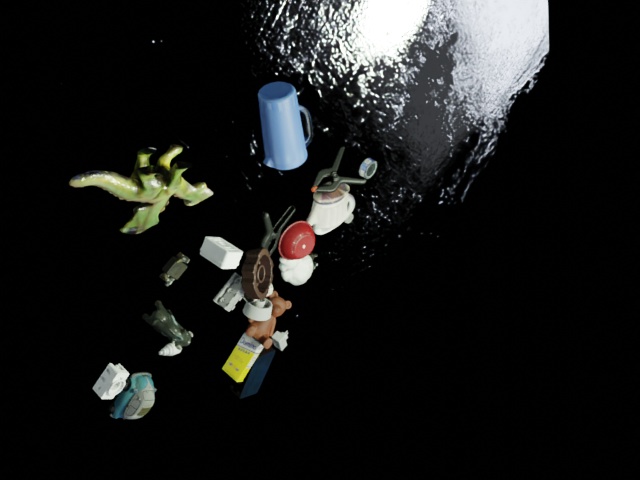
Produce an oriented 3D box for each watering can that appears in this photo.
[{"bbox_3d":[0.006,-0.100,1.991,0.352,0.105,0.219,-29,141,-29],"label":"watering can"}]

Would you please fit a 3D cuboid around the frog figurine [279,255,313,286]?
[{"bbox_3d":[-0.093,0.102,2.010,0.138,0.124,0.156,-30,158,-11],"label":"frog figurine"}]

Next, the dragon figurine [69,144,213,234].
[{"bbox_3d":[-0.429,-0.103,1.268,0.415,0.123,0.237,-23,144,-47],"label":"dragon figurine"}]
